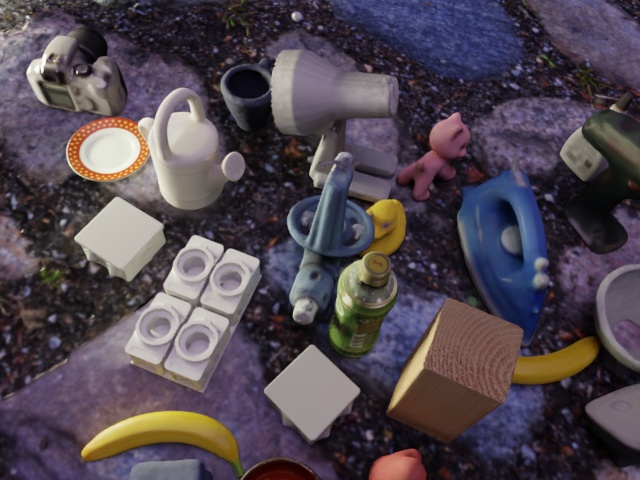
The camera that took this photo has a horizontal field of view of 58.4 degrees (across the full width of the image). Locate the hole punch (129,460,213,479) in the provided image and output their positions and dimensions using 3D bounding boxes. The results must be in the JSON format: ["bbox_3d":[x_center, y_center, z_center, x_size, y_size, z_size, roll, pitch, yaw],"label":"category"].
[{"bbox_3d":[-0.174,0.304,0.635,0.101,0.091,0.108,2,60,-4],"label":"hole punch"}]

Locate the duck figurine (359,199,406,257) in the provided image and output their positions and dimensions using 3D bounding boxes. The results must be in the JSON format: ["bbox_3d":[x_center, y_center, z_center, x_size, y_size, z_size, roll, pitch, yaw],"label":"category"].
[{"bbox_3d":[0.094,-0.029,0.855,0.077,0.086,0.105,32,62,13],"label":"duck figurine"}]

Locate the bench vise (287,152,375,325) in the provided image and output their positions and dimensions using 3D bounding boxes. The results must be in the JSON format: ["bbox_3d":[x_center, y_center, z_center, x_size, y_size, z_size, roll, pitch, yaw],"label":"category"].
[{"bbox_3d":[0.019,0.003,0.752,0.121,0.220,0.207,0,60,-5],"label":"bench vise"}]

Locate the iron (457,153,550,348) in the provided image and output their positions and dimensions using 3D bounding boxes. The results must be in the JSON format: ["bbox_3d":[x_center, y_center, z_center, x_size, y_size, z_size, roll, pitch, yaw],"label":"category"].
[{"bbox_3d":[0.285,0.009,0.819,0.118,0.141,0.258,-3,60,-7],"label":"iron"}]

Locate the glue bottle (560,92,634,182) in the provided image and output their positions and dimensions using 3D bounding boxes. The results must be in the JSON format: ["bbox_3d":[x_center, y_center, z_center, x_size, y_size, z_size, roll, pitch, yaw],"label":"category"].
[{"bbox_3d":[0.454,-0.171,0.921,0.037,0.173,0.078,-23,64,-17],"label":"glue bottle"}]

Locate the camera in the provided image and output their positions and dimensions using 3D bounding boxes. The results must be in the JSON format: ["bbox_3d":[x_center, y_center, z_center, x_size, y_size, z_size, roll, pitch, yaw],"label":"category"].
[{"bbox_3d":[-0.392,-0.294,0.953,0.143,0.101,0.137,11,60,1],"label":"camera"}]

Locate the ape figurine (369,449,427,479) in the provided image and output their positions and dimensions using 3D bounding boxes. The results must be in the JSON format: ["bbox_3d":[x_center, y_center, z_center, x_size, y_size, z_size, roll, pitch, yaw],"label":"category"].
[{"bbox_3d":[0.099,0.281,0.673,0.076,0.092,0.078,32,62,13],"label":"ape figurine"}]

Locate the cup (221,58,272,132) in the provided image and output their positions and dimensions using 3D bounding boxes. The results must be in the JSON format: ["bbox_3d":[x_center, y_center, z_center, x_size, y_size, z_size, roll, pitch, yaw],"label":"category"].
[{"bbox_3d":[-0.110,-0.237,0.951,0.091,0.095,0.118,21,60,7],"label":"cup"}]

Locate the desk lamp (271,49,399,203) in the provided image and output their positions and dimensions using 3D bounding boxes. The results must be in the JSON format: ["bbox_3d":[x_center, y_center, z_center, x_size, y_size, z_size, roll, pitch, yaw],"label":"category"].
[{"bbox_3d":[0.030,-0.175,0.859,0.203,0.213,0.118,15,60,3],"label":"desk lamp"}]

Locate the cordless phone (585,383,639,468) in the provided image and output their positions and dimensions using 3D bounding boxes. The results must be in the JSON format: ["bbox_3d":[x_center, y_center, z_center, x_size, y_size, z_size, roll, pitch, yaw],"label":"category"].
[{"bbox_3d":[0.429,0.205,0.695,0.148,0.185,0.094,-16,63,-14],"label":"cordless phone"}]

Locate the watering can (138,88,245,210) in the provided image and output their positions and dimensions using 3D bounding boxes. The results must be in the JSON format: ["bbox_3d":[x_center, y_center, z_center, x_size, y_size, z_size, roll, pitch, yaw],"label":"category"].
[{"bbox_3d":[-0.188,-0.135,0.827,0.173,0.194,0.101,10,60,1],"label":"watering can"}]

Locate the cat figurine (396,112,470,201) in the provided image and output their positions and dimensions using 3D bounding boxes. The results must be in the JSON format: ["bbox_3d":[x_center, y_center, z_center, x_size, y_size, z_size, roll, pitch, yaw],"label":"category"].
[{"bbox_3d":[0.189,-0.141,0.911,0.128,0.118,0.067,-39,70,-24],"label":"cat figurine"}]

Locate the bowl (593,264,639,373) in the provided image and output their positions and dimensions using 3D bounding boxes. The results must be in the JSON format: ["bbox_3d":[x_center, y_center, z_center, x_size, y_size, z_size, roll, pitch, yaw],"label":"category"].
[{"bbox_3d":[0.457,0.122,0.809,0.167,0.075,0.167,2,60,-4],"label":"bowl"}]

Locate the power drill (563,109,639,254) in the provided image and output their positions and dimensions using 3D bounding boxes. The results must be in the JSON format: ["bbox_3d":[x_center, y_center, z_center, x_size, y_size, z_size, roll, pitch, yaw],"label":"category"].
[{"bbox_3d":[0.457,-0.071,0.843,0.076,0.208,0.229,-22,64,-17],"label":"power drill"}]
